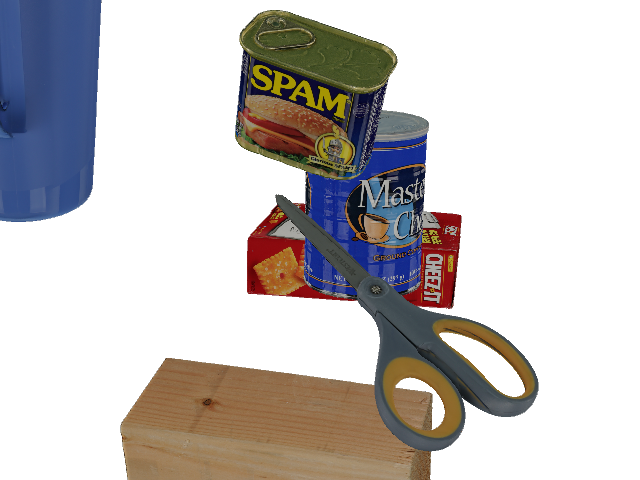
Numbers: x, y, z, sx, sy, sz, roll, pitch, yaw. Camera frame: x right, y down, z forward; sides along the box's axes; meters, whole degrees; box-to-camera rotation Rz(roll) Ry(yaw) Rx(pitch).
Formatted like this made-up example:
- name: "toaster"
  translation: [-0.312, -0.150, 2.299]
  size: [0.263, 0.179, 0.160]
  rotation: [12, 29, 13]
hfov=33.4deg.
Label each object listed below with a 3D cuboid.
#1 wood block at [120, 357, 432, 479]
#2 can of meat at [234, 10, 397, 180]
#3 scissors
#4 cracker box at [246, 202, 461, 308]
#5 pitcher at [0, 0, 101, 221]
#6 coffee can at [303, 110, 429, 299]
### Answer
- name: "wood block"
  translation: [-0.028, 0.156, 0.775]
  size: [0.206, 0.090, 0.090]
  rotation: [6, 30, 14]
- name: "can of meat"
  translation: [-0.007, -0.096, 0.723]
  size: [0.102, 0.084, 0.057]
  rotation: [21, 44, 11]
- name: "scissors"
  translation: [0.025, 0.046, 0.600]
  size: [0.202, 0.016, 0.096]
  rotation: [31, 53, 22]
- name: "cracker box"
  translation: [0.041, 0.014, 1.149]
  size: [0.214, 0.072, 0.164]
  rotation: [5, 15, 8]
- name: "pitcher"
  translation: [-0.226, -0.136, 0.784]
  size: [0.145, 0.243, 0.148]
  rotation: [26, 34, 36]
- name: "coffee can"
  translation: [0.037, -0.033, 0.903]
  size: [0.103, 0.140, 0.103]
  rotation: [1, 18, 0]
